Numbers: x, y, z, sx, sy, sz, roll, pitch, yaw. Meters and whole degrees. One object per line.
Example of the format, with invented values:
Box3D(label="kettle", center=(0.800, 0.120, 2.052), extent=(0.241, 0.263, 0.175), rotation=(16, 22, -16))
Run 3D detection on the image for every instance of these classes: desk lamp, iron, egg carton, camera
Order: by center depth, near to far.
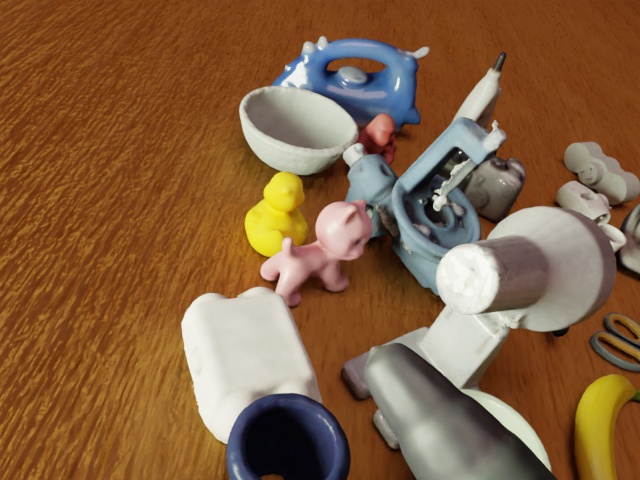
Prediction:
Box3D(label="egg carton", center=(-0.067, 0.110, 0.526), extent=(0.107, 0.069, 0.150), rotation=(-6, 47, -25))
Box3D(label="desk lamp", center=(0.151, 0.072, 0.538), extent=(0.204, 0.213, 0.117), rotation=(-17, 52, -33))
Box3D(label="camera", center=(0.241, -0.120, 0.862), extent=(0.143, 0.101, 0.137), rotation=(28, 42, 10))
Box3D(label="iron", center=(0.045, -0.261, 0.912), extent=(0.259, 0.141, 0.118), rotation=(5, 43, -15))

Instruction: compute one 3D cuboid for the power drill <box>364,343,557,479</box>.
Box3D(label="power drill", center=(0.091, 0.202, 0.380), extent=(0.229, 0.208, 0.076), rotation=(40, 46, 22))

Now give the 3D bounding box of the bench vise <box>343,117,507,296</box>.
Box3D(label="bench vise", center=(0.109, -0.060, 0.660), extent=(0.207, 0.220, 0.122), rotation=(28, 42, 11))

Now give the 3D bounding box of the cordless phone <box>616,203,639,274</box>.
Box3D(label="cordless phone", center=(0.517, -0.023, 0.795), extent=(0.147, 0.185, 0.094), rotation=(22, 41, 4))

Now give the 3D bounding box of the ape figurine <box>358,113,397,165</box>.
Box3D(label="ape figurine", center=(0.081, -0.141, 0.833), extent=(0.078, 0.092, 0.076), rotation=(-6, 47, -25))

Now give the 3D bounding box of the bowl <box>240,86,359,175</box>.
Box3D(label="bowl", center=(-0.035, -0.143, 0.806), extent=(0.167, 0.075, 0.167), rotation=(10, 42, -9))

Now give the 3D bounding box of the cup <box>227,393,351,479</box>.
Box3D(label="cup", center=(-0.035, 0.189, 0.434), extent=(0.091, 0.095, 0.118), rotation=(21, 41, 3))

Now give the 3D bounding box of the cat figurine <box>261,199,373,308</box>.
Box3D(label="cat figurine", center=(0.006, 0.002, 0.632), extent=(0.128, 0.118, 0.067), rotation=(-17, 52, -33))

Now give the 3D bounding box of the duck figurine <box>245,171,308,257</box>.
Box3D(label="duck figurine", center=(-0.046, -0.038, 0.680), extent=(0.077, 0.086, 0.104), rotation=(12, 42, -7))

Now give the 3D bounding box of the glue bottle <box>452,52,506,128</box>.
Box3D(label="glue bottle", center=(0.260, -0.222, 0.925), extent=(0.078, 0.173, 0.037), rotation=(-24, 56, -38))
